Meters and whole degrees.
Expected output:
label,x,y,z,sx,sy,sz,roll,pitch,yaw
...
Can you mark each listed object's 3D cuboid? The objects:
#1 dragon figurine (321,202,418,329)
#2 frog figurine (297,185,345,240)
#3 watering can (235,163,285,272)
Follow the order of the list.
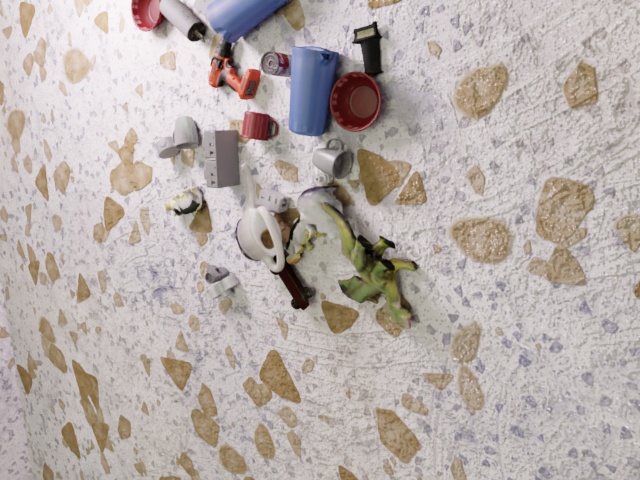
label,x,y,z,sx,sy,sz,roll,pitch,yaw
dragon figurine,0.119,0.090,1.476,0.414,0.124,0.237,42,129,15
frog figurine,0.005,-0.076,1.518,0.137,0.122,0.161,-16,79,17
watering can,-0.202,-0.058,1.631,0.222,0.105,0.348,-24,87,60
